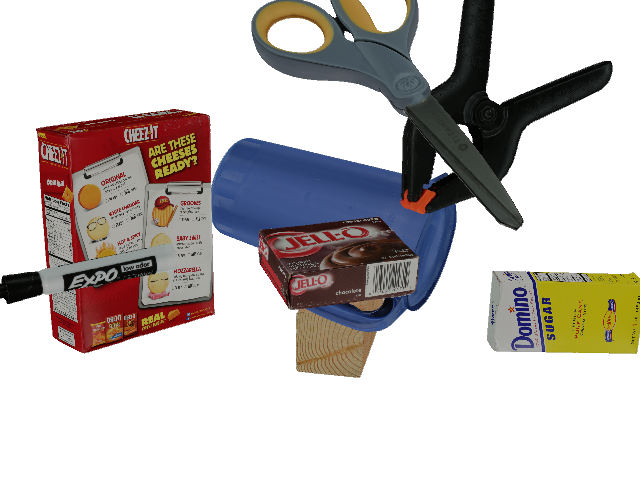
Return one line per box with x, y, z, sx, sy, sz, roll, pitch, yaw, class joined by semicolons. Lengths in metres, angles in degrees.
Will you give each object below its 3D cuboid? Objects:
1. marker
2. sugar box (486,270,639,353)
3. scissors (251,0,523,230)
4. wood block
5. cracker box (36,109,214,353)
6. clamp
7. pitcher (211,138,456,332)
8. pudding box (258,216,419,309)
-0.155;0.022;0.710;0.120;0.020;0.020;-11;5;-25;marker
0.292;0.086;1.275;0.176;0.093;0.048;0;18;-4;sugar box
0.022;-0.071;0.512;0.096;0.202;0.016;-14;-40;1;scissors
0.031;0.104;1.497;0.091;0.090;0.206;4;20;10;wood block
-0.190;-0.014;1.059;0.163;0.214;0.072;-15;21;-42;cracker box
0.120;-0.086;0.730;0.120;0.171;0.039;27;4;-5;clamp
0.007;-0.016;1.099;0.243;0.145;0.149;18;24;20;pitcher
0.013;0.017;0.885;0.113;0.039;0.090;-5;25;-18;pudding box
